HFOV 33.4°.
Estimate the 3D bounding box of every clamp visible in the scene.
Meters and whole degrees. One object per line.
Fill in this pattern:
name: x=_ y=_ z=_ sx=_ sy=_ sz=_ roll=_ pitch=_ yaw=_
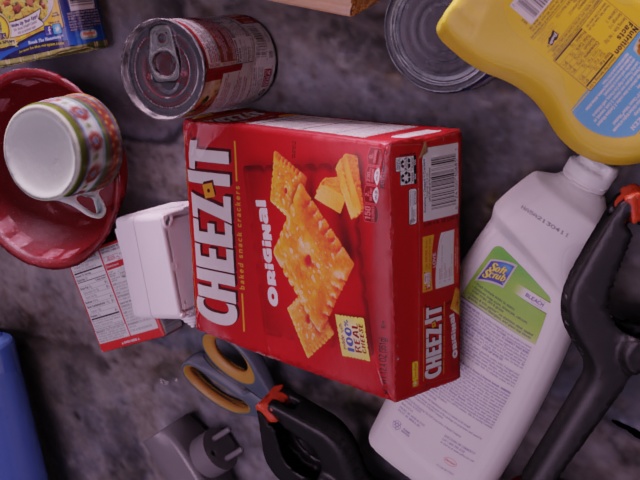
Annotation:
clamp: x=0.019 y=0.181 z=0.796 sx=0.120 sy=0.039 sz=0.171 roll=-22 pitch=107 yaw=31
clamp: x=0.210 y=0.070 z=0.657 sx=0.164 sy=0.036 sz=0.210 roll=0 pitch=106 yaw=6

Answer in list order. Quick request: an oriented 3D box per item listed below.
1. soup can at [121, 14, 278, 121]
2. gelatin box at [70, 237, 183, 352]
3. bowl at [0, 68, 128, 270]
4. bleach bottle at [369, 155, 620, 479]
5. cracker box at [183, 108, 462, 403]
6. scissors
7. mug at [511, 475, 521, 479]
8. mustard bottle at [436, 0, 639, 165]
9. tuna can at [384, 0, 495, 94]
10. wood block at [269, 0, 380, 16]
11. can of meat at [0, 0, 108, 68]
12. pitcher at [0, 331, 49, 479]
soup can: x=-0.082 y=-0.124 z=0.753 sx=0.069 sy=0.102 sz=0.068 roll=7 pitch=106 yaw=26
gelatin box: x=-0.161 y=0.041 z=0.879 sx=0.073 sy=0.030 sz=0.089 roll=-17 pitch=94 yaw=32
bowl: x=-0.211 y=-0.060 z=0.866 sx=0.162 sy=0.055 sz=0.162 roll=7 pitch=106 yaw=26
bleach bottle: x=0.129 y=0.056 z=0.710 sx=0.103 sy=0.068 sz=0.251 roll=32 pitch=113 yaw=14
cracker box: x=-0.005 y=0.001 z=0.724 sx=0.214 sy=0.071 sz=0.164 roll=12 pitch=109 yaw=47
scissors: x=-0.023 y=0.127 z=0.820 sx=0.202 sy=0.016 sz=0.096 roll=23 pitch=135 yaw=22
mug: x=0.160 y=0.218 z=0.716 sx=0.117 sy=0.093 sz=0.081 roll=27 pitch=109 yaw=29
mustard bottle: x=0.170 y=-0.102 z=0.634 sx=0.191 sy=0.058 sz=0.096 roll=40 pitch=87 yaw=-1
tuna can: x=0.086 y=-0.139 z=0.699 sx=0.086 sy=0.033 sz=0.086 roll=7 pitch=106 yaw=27
wood block: x=-0.049 y=-0.220 z=0.709 sx=0.206 sy=0.090 sz=0.091 roll=16 pitch=125 yaw=24
can of meat: x=-0.221 y=-0.185 z=0.840 sx=0.102 sy=0.057 sz=0.084 roll=-4 pitch=103 yaw=30
pitcher: x=-0.311 y=0.208 z=0.955 sx=0.149 sy=0.144 sz=0.243 roll=-7 pitch=96 yaw=17
